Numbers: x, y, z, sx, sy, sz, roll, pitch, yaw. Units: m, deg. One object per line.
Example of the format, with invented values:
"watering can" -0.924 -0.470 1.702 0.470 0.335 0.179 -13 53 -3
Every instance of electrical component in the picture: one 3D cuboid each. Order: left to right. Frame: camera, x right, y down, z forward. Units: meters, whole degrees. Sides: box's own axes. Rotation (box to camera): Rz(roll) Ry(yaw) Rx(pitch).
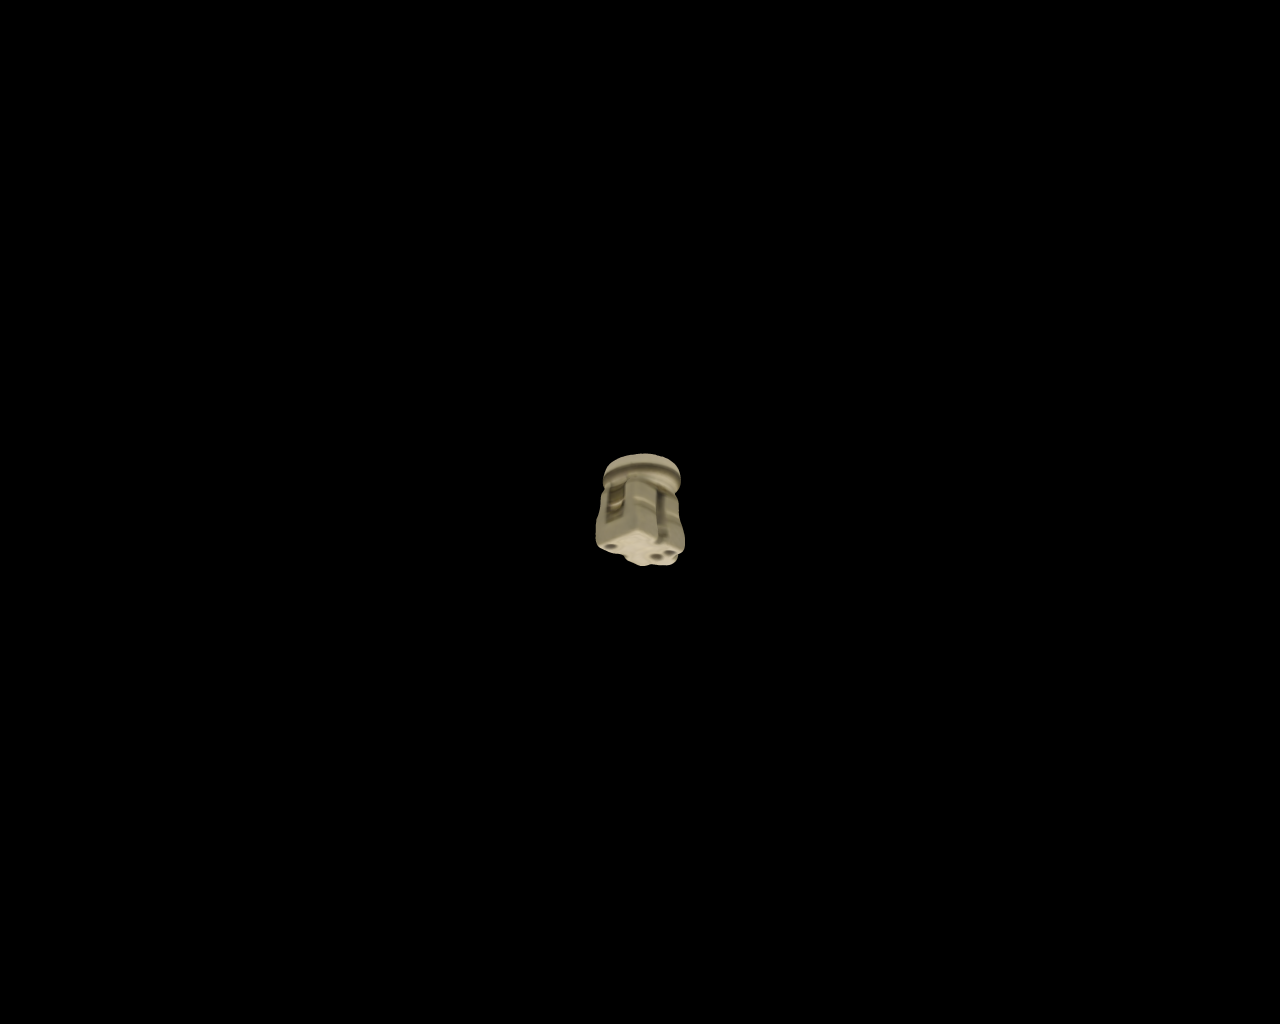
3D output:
"electrical component" 0.001 -0.003 0.650 0.048 0.055 0.066 -21 -33 36
